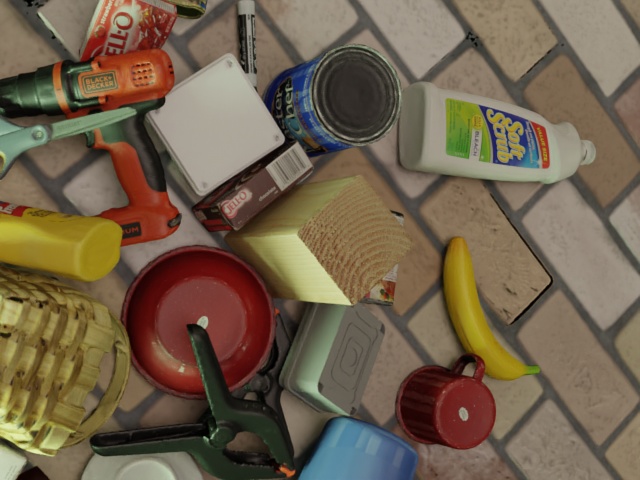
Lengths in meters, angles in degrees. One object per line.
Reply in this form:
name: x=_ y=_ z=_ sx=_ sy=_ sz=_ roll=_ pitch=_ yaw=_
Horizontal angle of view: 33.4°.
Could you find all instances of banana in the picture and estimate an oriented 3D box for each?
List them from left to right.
banana: x=0.185 y=0.093 z=1.249 sx=0.069 sy=0.037 sz=0.198 roll=-39 pitch=105 yaw=-35

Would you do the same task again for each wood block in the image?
wood block: x=-0.006 y=0.001 z=1.074 sx=0.090 sy=0.206 sz=0.091 roll=-44 pitch=105 yaw=-18

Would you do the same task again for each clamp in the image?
clamp: x=-0.113 y=0.193 z=1.071 sx=0.164 sy=0.036 sz=0.209 roll=-43 pitch=121 yaw=7
clamp: x=-0.079 y=0.155 z=1.133 sx=0.120 sy=0.039 sz=0.171 roll=5 pitch=86 yaw=-28

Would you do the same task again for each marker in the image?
marker: x=-0.077 y=-0.197 z=1.150 sx=0.020 sy=0.020 sz=0.121 roll=-3 pitch=90 yaw=-23

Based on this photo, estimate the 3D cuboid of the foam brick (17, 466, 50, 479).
foam brick: x=-0.278 y=0.258 z=1.025 sx=0.051 sy=0.078 sz=0.053 roll=-28 pitch=101 yaw=-22

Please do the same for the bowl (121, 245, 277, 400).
bowl: x=-0.122 y=0.083 z=1.085 sx=0.162 sy=0.055 sz=0.162 roll=1 pitch=85 yaw=-8

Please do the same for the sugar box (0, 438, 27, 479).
sugar box: x=-0.362 y=0.173 z=0.983 sx=0.176 sy=0.093 sz=0.048 roll=35 pitch=77 yaw=-18

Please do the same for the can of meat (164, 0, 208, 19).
can of meat: x=-0.159 y=-0.282 z=1.098 sx=0.102 sy=0.058 sz=0.084 roll=12 pitch=87 yaw=-22

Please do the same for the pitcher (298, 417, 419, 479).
pitcher: x=0.018 y=0.312 z=1.104 sx=0.242 sy=0.149 sz=0.145 roll=-66 pitch=154 yaw=-20

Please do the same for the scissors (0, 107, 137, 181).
scissors: x=-0.280 y=-0.114 z=1.013 sx=0.202 sy=0.016 sz=0.096 roll=-28 pitch=92 yaw=10

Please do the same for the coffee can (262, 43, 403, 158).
coffee can: x=0.009 y=-0.143 z=1.120 sx=0.102 sy=0.140 sz=0.103 roll=0 pitch=89 yaw=-23

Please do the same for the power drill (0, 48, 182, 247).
power drill: x=-0.220 y=-0.085 z=1.046 sx=0.184 sy=0.057 sz=0.187 roll=-9 pitch=102 yaw=8

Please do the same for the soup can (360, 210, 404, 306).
soup can: x=0.053 y=0.018 z=1.175 sx=0.068 sy=0.069 sz=0.102 roll=10 pitch=84 yaw=-23

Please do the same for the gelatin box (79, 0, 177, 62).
gelatin box: x=-0.193 y=-0.206 z=1.070 sx=0.073 sy=0.030 sz=0.089 roll=17 pitch=122 yaw=-23

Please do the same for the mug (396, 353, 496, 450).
mug: x=0.151 y=0.181 z=1.205 sx=0.093 sy=0.082 sz=0.117 roll=38 pitch=75 yaw=-18

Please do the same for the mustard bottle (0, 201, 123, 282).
mustard bottle: x=-0.290 y=-0.007 z=1.000 sx=0.192 sy=0.096 sz=0.058 roll=11 pitch=102 yaw=13

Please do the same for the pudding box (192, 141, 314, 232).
pudding box: x=-0.071 y=-0.054 z=1.112 sx=0.113 sy=0.090 sz=0.039 roll=-38 pitch=105 yaw=-20

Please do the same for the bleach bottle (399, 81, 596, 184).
bleach bottle: x=0.215 y=-0.121 z=1.250 sx=0.250 sy=0.068 sz=0.102 roll=3 pitch=88 yaw=-25
